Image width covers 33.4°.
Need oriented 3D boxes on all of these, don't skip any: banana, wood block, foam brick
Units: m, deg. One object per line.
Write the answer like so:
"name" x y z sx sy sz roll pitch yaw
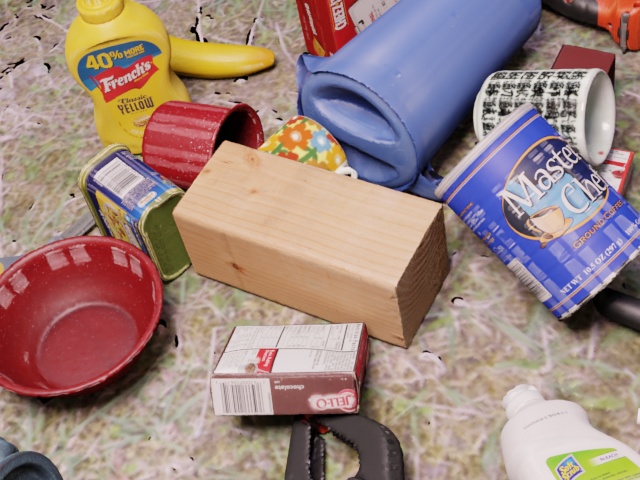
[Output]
"banana" -0.143 -0.201 1.114 0.198 0.037 0.069 23 59 26
"wood block" -0.006 0.001 0.888 0.206 0.091 0.090 18 57 24
"foam brick" 0.232 -0.131 0.971 0.051 0.053 0.078 16 56 23

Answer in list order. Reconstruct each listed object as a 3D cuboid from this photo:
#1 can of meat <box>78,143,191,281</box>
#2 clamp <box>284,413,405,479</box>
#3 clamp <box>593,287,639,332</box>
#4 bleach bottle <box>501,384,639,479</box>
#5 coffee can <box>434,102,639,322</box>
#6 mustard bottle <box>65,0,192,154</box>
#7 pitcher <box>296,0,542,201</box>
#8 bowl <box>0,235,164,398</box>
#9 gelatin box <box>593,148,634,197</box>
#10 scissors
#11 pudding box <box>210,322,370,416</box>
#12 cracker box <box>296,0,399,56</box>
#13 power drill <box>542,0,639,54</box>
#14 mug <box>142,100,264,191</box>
"can of meat" -0.154 -0.023 0.932 0.084 0.102 0.057 35 65 30
"clamp" 0.037 0.184 0.744 0.164 0.036 0.210 -32 41 9
"clamp" 0.307 0.064 0.808 0.120 0.039 0.172 -37 57 -12
"bleach bottle" 0.201 0.183 0.703 0.102 0.068 0.251 -13 37 -16
"coffee can" 0.174 -0.022 0.829 0.102 0.103 0.140 -41 82 -21
"mustard bottle" -0.183 -0.166 0.993 0.096 0.191 0.058 -14 50 0
"pitcher" 0.107 -0.157 0.981 0.145 0.149 0.242 17 52 41
"bowl" -0.203 0.074 0.892 0.162 0.055 0.162 -6 51 7
"gelatin box" 0.223 -0.044 0.917 0.073 0.030 0.089 13 55 22
"scissors" -0.263 0.008 0.984 0.096 0.016 0.201 16 56 23
"pudding box" -0.021 0.098 0.824 0.113 0.039 0.090 -1 20 9
"cracker box" 0.071 -0.289 1.060 0.213 0.164 0.072 -36 51 -18
"power drill" 0.266 -0.271 1.077 0.188 0.057 0.184 25 64 31
"mug" -0.111 -0.072 0.980 0.082 0.093 0.117 11 90 26
